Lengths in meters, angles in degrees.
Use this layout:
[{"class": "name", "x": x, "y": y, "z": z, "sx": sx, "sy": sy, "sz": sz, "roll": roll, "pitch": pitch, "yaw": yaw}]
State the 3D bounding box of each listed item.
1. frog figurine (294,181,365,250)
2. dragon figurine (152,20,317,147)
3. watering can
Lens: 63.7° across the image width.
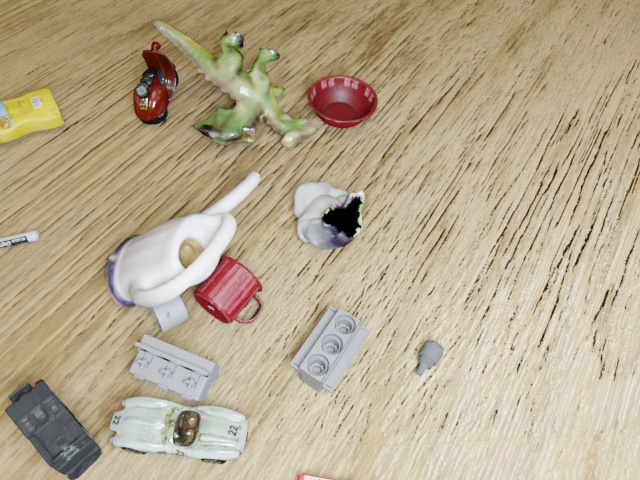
[{"class": "frog figurine", "x": 0.003, "y": -0.050, "z": 0.997, "sx": 0.160, "sy": 0.120, "sz": 0.139, "roll": 13, "pitch": 56, "yaw": 49}, {"class": "dragon figurine", "x": -0.198, "y": -0.317, "z": 1.118, "sx": 0.409, "sy": 0.120, "sz": 0.248, "roll": 18, "pitch": 59, "yaw": -11}, {"class": "watering can", "x": -0.230, "y": 0.000, "z": 0.887, "sx": 0.223, "sy": 0.102, "sz": 0.356, "roll": -17, "pitch": 28, "yaw": 25}]
